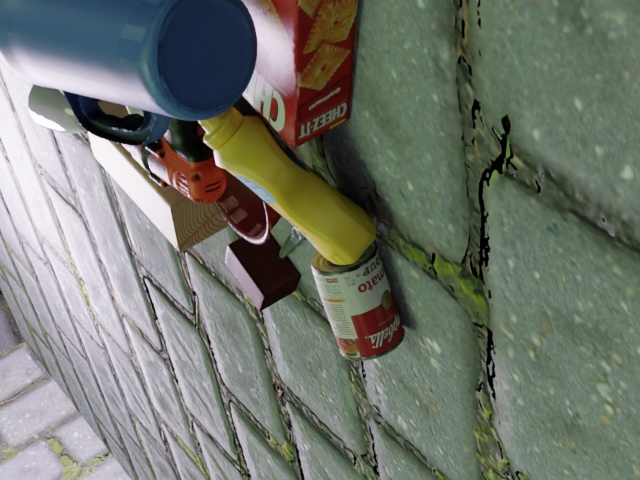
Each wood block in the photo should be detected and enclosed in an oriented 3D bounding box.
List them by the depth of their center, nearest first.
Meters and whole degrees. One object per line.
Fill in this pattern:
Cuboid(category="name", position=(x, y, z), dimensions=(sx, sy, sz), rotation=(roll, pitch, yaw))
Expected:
Cuboid(category="wood block", position=(-0.196, -0.093, 1.310), dimensions=(0.206, 0.090, 0.090), rotation=(44, 154, 32))

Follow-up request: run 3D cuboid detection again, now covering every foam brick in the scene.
Cuboid(category="foam brick", position=(-0.068, 0.034, 1.252), dimensions=(0.078, 0.051, 0.053), rotation=(54, 158, 14))

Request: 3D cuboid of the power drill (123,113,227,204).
Cuboid(category="power drill", position=(-0.161, -0.147, 1.081), dimensions=(0.185, 0.057, 0.188), rotation=(33, 137, 42))

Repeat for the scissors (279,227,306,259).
Cuboid(category="scissors", position=(-0.007, 0.001, 1.130), dimensions=(0.096, 0.016, 0.202), rotation=(51, 156, 20))

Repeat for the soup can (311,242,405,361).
Cuboid(category="soup can", position=(0.037, 0.057, 1.039), dimensions=(0.069, 0.068, 0.102), rotation=(22, 136, 56))

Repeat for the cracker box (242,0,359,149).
Cuboid(category="cracker box", position=(-0.044, -0.203, 0.882), dimensions=(0.164, 0.072, 0.214), rotation=(49, 156, 26))

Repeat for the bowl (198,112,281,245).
Cuboid(category="bowl", position=(-0.078, -0.078, 1.128), dimensions=(0.162, 0.055, 0.162), rotation=(46, 154, 30))

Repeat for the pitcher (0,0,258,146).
Cuboid(category="pitcher", position=(-0.163, -0.165, 0.903), dimensions=(0.243, 0.145, 0.149), rotation=(23, 172, 45))

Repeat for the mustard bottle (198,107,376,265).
Cuboid(category="mustard bottle", position=(-0.037, -0.057, 0.969), dimensions=(0.191, 0.058, 0.096), rotation=(40, -178, -21))
